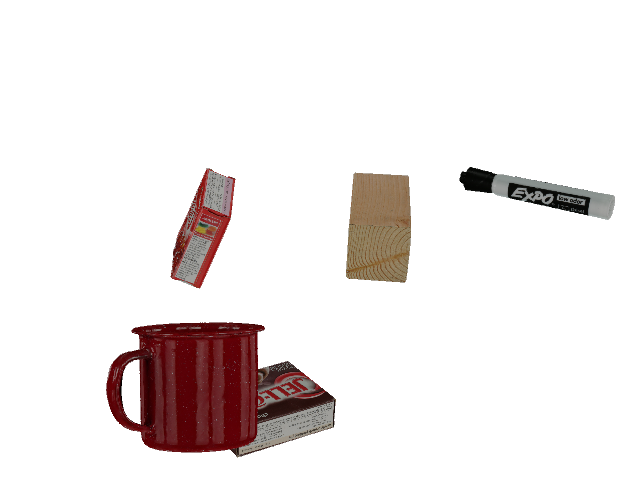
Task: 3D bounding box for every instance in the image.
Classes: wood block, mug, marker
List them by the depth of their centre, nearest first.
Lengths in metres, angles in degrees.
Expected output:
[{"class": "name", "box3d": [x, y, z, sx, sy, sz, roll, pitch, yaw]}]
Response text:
[{"class": "mug", "box3d": [-0.094, 0.101, 0.739, 0.117, 0.081, 0.093, 0, 0, -42]}, {"class": "marker", "box3d": [0.166, -0.038, 0.827, 0.121, 0.020, 0.020, 14, 6, 26]}, {"class": "wood block", "box3d": [0.089, -0.024, 1.624, 0.091, 0.090, 0.206, 4, 25, 2]}]

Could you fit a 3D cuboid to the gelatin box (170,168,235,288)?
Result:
[{"class": "gelatin box", "box3d": [-0.102, -0.012, 0.926, 0.030, 0.073, 0.089, 21, 24, -13]}]

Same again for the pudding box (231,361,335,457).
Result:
[{"class": "pudding box", "box3d": [-0.055, 0.163, 1.047, 0.113, 0.039, 0.090, -14, 25, -30]}]
